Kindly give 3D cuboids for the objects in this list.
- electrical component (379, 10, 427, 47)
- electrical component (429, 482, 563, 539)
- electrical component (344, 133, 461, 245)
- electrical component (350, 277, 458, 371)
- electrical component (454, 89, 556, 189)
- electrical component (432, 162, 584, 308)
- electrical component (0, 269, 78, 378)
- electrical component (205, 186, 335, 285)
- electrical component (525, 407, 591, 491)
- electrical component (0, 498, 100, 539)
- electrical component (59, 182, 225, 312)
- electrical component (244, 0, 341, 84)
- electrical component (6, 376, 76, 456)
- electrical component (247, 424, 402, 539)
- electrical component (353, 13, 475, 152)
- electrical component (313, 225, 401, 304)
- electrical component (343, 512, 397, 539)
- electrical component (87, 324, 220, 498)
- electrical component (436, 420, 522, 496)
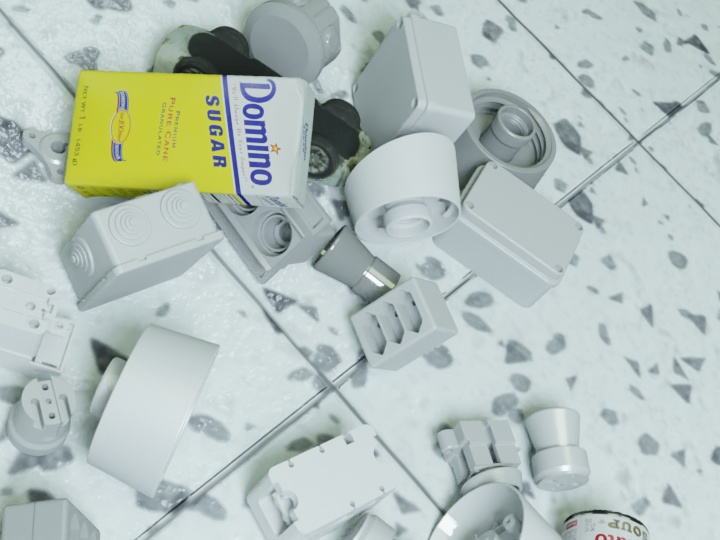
[{"bbox_3d":[0.042,-0.207,1.006,0.043,0.081,0.043,13,54,-19],"label":"electrical component"},{"bbox_3d":[0.092,0.203,0.752,0.064,0.099,0.099,41,50,-5],"label":"electrical component"},{"bbox_3d":[0.037,-0.064,0.898,0.099,0.099,0.064,2,64,-26],"label":"electrical component"},{"bbox_3d":[0.045,0.045,0.856,0.077,0.066,0.047,14,47,-56],"label":"electrical component"},{"bbox_3d":[0.133,-0.121,1.009,0.108,0.060,0.108,14,54,-19],"label":"electrical component"},{"bbox_3d":[0.132,-0.032,0.953,0.113,0.057,0.078,35,50,-2],"label":"electrical component"},{"bbox_3d":[-0.231,0.034,0.717,0.081,0.063,0.042,19,52,-15],"label":"electrical component"},{"bbox_3d":[-0.079,-0.061,0.855,0.121,0.079,0.063,53,22,13],"label":"electrical component"},{"bbox_3d":[0.158,0.143,0.857,0.045,0.045,0.055,9,56,-22],"label":"electrical component"},{"bbox_3d":[-0.203,0.173,0.644,0.077,0.065,0.047,-7,59,2],"label":"electrical component"},{"bbox_3d":[-0.158,-0.018,0.768,0.100,0.100,0.048,-22,84,-36],"label":"electrical component"},{"bbox_3d":[-0.058,-0.206,0.956,0.080,0.080,0.051,40,45,2],"label":"electrical component"},{"bbox_3d":[-0.207,0.094,0.701,0.040,0.046,0.040,13,54,-19],"label":"electrical component"},{"bbox_3d":[-0.026,0.154,0.748,0.089,0.055,0.050,-20,70,-35],"label":"electrical component"},{"bbox_3d":[0.045,-0.149,0.953,0.056,0.108,0.108,8,56,-26],"label":"electrical component"},{"bbox_3d":[0.000,0.000,0.875,0.065,0.044,0.044,38,50,-6],"label":"electrical component"},{"bbox_3d":[0.015,0.201,0.745,0.055,0.045,0.045,37,50,0],"label":"electrical component"},{"bbox_3d":[-0.141,0.087,0.703,0.060,0.108,0.108,24,51,-4],"label":"electrical component"},{"bbox_3d":[0.096,0.148,0.822,0.066,0.048,0.055,3,50,-26],"label":"electrical component"}]
